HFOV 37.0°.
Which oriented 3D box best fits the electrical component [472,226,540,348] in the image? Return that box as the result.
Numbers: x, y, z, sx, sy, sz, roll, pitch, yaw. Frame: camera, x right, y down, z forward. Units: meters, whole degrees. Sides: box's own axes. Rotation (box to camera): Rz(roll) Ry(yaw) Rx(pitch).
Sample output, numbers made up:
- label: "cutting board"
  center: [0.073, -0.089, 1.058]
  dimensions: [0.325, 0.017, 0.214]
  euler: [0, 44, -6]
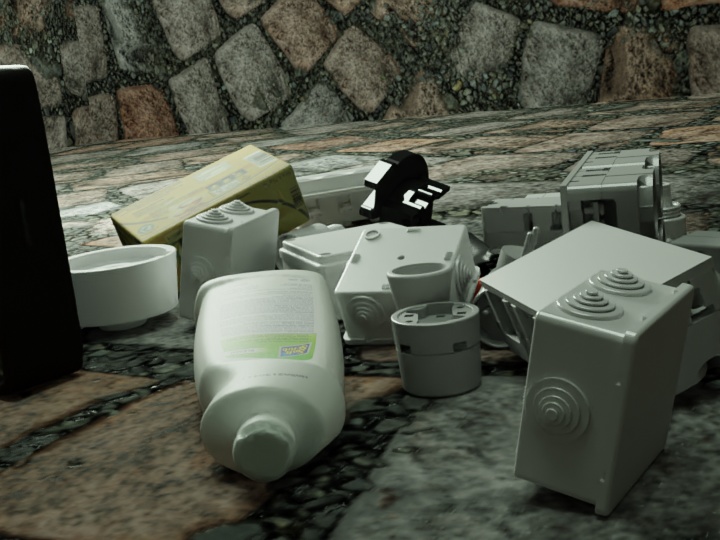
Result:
- label: "electrical component"
  center: [0.113, 0.008, 0.763]
  dimensions: [0.043, 0.079, 0.077]
  euler: [20, 20, 16]

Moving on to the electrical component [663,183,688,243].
- label: "electrical component"
  center: [0.273, -0.047, 0.972]
  dimensions: [0.048, 0.062, 0.048]
  euler: [-6, 13, 1]

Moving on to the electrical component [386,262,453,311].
- label: "electrical component"
  center: [0.043, 0.031, 0.721]
  dimensions: [0.044, 0.065, 0.044]
  euler: [-6, 11, 1]

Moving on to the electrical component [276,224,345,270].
- label: "electrical component"
  center: [-0.045, -0.024, 1.081]
  dimensions: [0.043, 0.043, 0.081]
  euler: [2, 15, 36]

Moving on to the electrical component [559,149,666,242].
- label: "electrical component"
  center: [0.198, -0.029, 0.821]
  dimensions: [0.060, 0.105, 0.186]
  euler: [-3, 13, 19]

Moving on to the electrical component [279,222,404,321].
- label: "electrical component"
  center: [0.000, 0.000, 0.913]
  dimensions: [0.109, 0.056, 0.109]
  euler: [-11, 13, -20]

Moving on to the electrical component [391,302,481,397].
- label: "electrical component"
  center: [0.049, 0.049, 0.674]
  dimensions: [0.055, 0.047, 0.055]
  euler: [-6, 12, 1]

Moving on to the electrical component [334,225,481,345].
- label: "electrical component"
  center: [0.035, 0.009, 0.797]
  dimensions: [0.100, 0.048, 0.099]
  euler: [-2, 36, 21]

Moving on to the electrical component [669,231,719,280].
- label: "electrical component"
  center: [0.223, 0.015, 0.698]
  dimensions: [0.047, 0.065, 0.077]
  euler: [6, 17, 45]

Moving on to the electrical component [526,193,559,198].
- label: "electrical component"
  center: [0.199, -0.048, 1.053]
  dimensions: [0.077, 0.047, 0.066]
  euler: [-3, 12, 18]

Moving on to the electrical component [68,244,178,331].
- label: "electrical component"
  center: [-0.209, 0.019, 0.928]
  dimensions: [0.108, 0.060, 0.108]
  euler: [-6, 12, 1]

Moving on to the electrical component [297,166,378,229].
- label: "electrical component"
  center: [-0.026, -0.088, 1.325]
  dimensions: [0.121, 0.063, 0.079]
  euler: [-10, 13, -17]

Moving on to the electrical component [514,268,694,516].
- label: "electrical component"
  center: [0.114, 0.053, 0.505]
  dimensions: [0.048, 0.099, 0.100]
  euler: [15, 22, 29]

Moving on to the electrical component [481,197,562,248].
- label: "electrical component"
  center: [0.163, -0.035, 0.992]
  dimensions: [0.089, 0.055, 0.050]
  euler: [-1, 13, 24]

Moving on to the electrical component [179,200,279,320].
- label: "electrical component"
  center: [-0.110, -0.005, 0.902]
  dimensions: [0.048, 0.099, 0.100]
  euler: [11, 17, 18]

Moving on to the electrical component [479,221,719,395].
- label: "electrical component"
  center: [0.147, 0.026, 0.653]
  dimensions: [0.089, 0.061, 0.150]
  euler: [-27, 15, -7]
